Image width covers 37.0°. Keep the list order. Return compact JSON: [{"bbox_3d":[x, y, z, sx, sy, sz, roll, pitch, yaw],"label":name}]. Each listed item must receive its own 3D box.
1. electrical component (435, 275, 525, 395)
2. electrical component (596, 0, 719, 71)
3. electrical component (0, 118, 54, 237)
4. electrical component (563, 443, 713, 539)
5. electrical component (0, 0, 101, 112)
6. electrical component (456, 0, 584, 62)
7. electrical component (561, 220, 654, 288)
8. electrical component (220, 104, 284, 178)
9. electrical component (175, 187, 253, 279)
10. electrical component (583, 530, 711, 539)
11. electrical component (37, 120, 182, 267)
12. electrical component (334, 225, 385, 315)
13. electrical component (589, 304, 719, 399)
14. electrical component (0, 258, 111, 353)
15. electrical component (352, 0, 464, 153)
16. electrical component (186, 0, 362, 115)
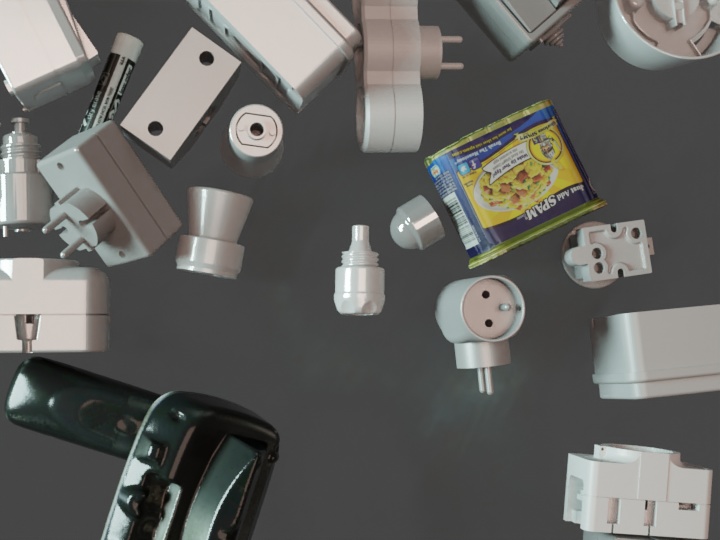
[{"bbox_3d":[0.082,0.044,0.727,0.043,0.077,0.079,-6,88,-9],"label":"electrical component"},{"bbox_3d":[0.221,-0.191,0.768,0.099,0.064,0.099,1,87,-9],"label":"electrical component"},{"bbox_3d":[-0.222,-0.060,0.705,0.040,0.040,0.078,-2,87,-9],"label":"electrical component"},{"bbox_3d":[0.194,0.152,0.751,0.089,0.050,0.055,6,86,-8],"label":"electrical component"},{"bbox_3d":[-0.216,-0.162,0.701,0.061,0.062,0.096,-27,91,-9],"label":"electrical component"},{"bbox_3d":[0.114,-0.196,0.754,0.062,0.061,0.096,-42,93,-8],"label":"electrical component"},{"bbox_3d":[0.170,-0.012,0.754,0.066,0.055,0.048,-8,88,-9],"label":"electrical component"},{"bbox_3d":[-0.071,-0.088,0.717,0.044,0.065,0.044,1,87,-9],"label":"electrical component"},{"bbox_3d":[-0.098,-0.024,0.720,0.045,0.045,0.055,10,86,-8],"label":"electrical component"},{"bbox_3d":[0.200,0.258,0.740,0.089,0.062,0.150,7,86,-8],"label":"electrical component"},{"bbox_3d":[-0.170,-0.037,0.681,0.083,0.047,0.075,59,45,-20],"label":"electrical component"},{"bbox_3d":[0.000,0.000,0.739,0.035,0.035,0.061,2,84,-9],"label":"electrical component"},{"bbox_3d":[0.225,0.056,0.748,0.113,0.078,0.057,-5,84,-9],"label":"electrical component"},{"bbox_3d":[-0.211,0.024,0.695,0.095,0.054,0.059,0,87,-9],"label":"electrical component"},{"bbox_3d":[0.036,-0.150,0.743,0.074,0.052,0.138,-2,87,-9],"label":"electrical component"},{"bbox_3d":[-0.058,-0.167,0.717,0.057,0.078,0.113,-45,94,-5],"label":"electrical component"}]
